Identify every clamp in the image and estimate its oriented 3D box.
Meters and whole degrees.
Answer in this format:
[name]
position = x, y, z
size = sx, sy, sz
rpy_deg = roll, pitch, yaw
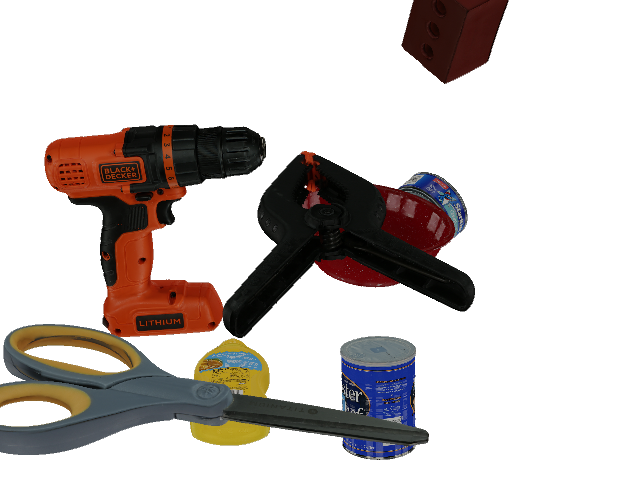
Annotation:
[clamp]
position = 0.016, -0.004, 0.761
size = 0.164, 0.036, 0.210
rpy_deg = -2, 33, -1

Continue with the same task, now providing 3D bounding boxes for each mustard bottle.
[mustard bottle]
position = -0.112, 0.181, 1.351
size = 0.096, 0.058, 0.191
rpy_deg = -3, 27, -2

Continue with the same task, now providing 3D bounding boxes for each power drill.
[power drill]
position = -0.131, -0.010, 0.921
size = 0.184, 0.188, 0.057
rpy_deg = -3, 27, 4

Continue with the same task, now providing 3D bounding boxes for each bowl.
[bowl]
position = 0.045, 0.000, 1.019
size = 0.162, 0.055, 0.162
rpy_deg = 6, 25, -3

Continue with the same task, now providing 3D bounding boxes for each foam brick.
[foam brick]
position = 0.103, -0.170, 0.814
size = 0.051, 0.053, 0.078
rpy_deg = -32, -26, -28

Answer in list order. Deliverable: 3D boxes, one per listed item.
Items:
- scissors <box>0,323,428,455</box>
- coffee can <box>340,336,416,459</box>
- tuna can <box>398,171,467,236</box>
[scissors]
position = -0.064, 0.077, 0.455
size = 0.202, 0.016, 0.096
rpy_deg = 15, 29, 24
[coffee can]
position = 0.080, 0.213, 1.459
size = 0.103, 0.140, 0.103
rpy_deg = -1, 14, 0
[tuna can]
position = 0.124, -0.034, 1.227
size = 0.033, 0.086, 0.086
rpy_deg = -39, 23, -32
